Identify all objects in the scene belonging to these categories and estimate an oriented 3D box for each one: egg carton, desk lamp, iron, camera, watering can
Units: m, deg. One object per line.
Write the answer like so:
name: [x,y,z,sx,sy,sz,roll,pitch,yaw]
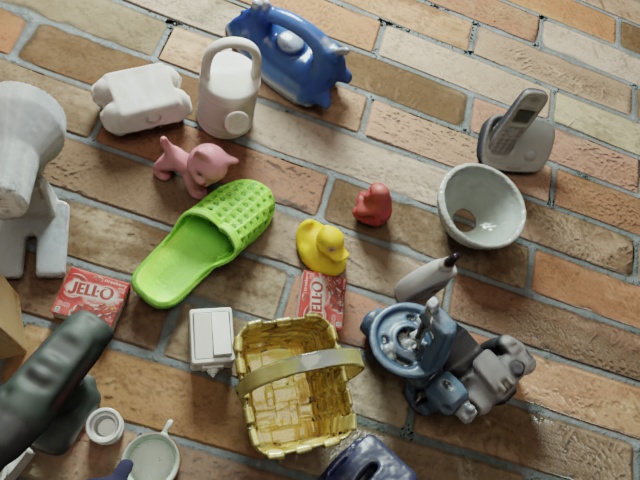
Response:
egg carton: [-0.295,-0.233,0.956,0.150,0.069,0.107,-21,74,-22]
desk lamp: [-0.404,-0.075,0.779,0.118,0.213,0.203,-2,68,-15]
iron: [-0.060,-0.358,1.031,0.258,0.141,0.119,34,63,1]
camera: [0.249,0.188,0.904,0.143,0.100,0.136,-34,79,-25]
watering can: [-0.144,-0.251,0.934,0.101,0.194,0.173,-27,76,-23]

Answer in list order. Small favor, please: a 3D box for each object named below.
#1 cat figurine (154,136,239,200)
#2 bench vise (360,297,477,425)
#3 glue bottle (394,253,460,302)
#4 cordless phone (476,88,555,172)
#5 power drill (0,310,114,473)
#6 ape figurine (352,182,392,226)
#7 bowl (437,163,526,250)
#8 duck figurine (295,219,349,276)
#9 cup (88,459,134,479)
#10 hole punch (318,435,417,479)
cat figurine: [-0.198,-0.125,0.909,0.128,0.117,0.067,27,64,-2]
bench vise: [0.166,0.160,0.827,0.207,0.219,0.122,35,64,2]
glue bottle: [0.179,0.056,0.901,0.078,0.173,0.037,-12,71,-19]
cordless phone: [0.386,-0.206,1.060,0.148,0.185,0.094,1,67,-14]
power drill: [-0.330,0.200,0.685,0.075,0.208,0.230,29,63,-1]
ape figurine: [0.094,-0.067,0.976,0.078,0.092,0.076,-31,78,-24]
bowl: [0.277,-0.050,1.026,0.168,0.074,0.167,6,66,-12]
duck figurine: [0.009,0.003,0.927,0.078,0.086,0.104,-33,79,-24]
cup: [-0.267,0.330,0.710,0.091,0.095,0.118,27,64,-2]
hole punch: [0.063,0.337,0.797,0.109,0.091,0.101,-39,81,-25]
